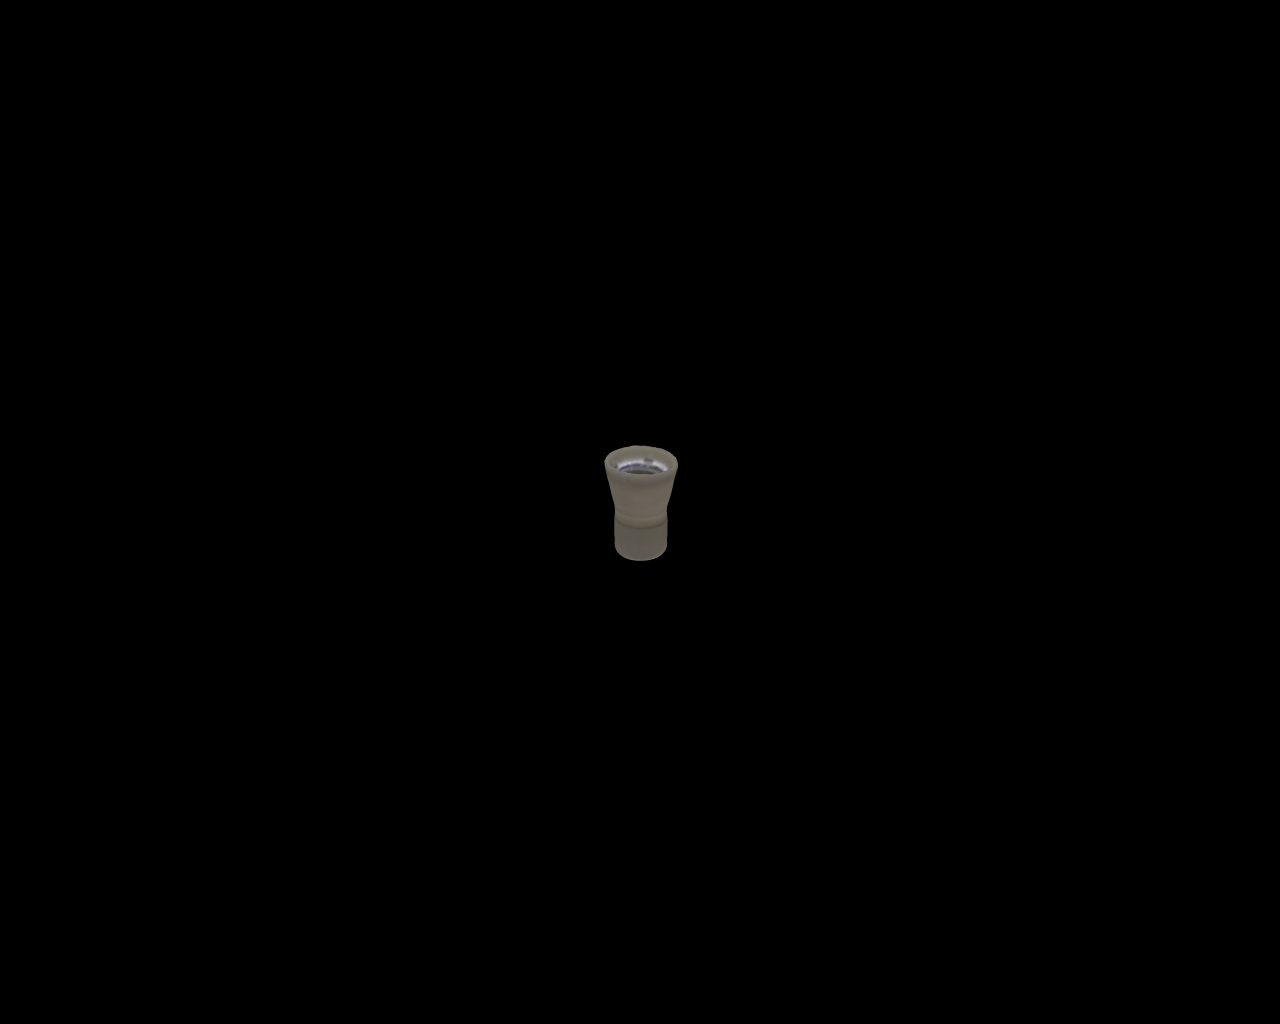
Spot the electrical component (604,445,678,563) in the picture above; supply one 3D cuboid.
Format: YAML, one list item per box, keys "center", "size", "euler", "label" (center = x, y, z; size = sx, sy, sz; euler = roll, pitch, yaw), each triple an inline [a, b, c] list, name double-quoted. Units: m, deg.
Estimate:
- center: [0.001, -0.003, 0.650]
  size: [0.044, 0.065, 0.044]
  euler: [0, 28, 0]
  label: "electrical component"
